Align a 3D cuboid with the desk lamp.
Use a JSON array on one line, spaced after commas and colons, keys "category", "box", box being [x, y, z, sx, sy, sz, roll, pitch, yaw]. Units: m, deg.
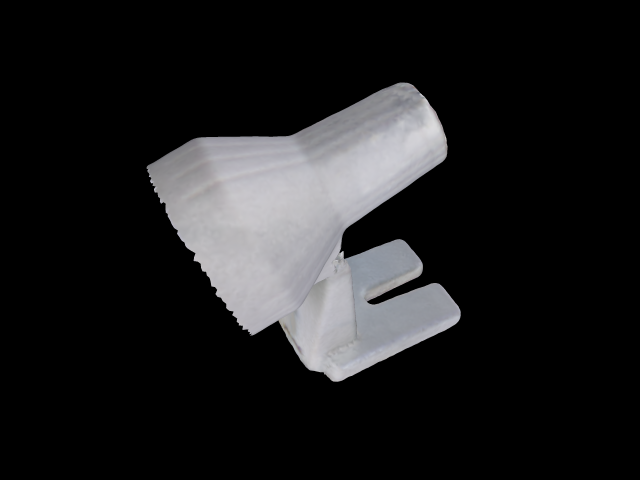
[{"category": "desk lamp", "box": [0.004, 0.001, 0.400, 0.203, 0.214, 0.117, -22, 52, -18]}]
